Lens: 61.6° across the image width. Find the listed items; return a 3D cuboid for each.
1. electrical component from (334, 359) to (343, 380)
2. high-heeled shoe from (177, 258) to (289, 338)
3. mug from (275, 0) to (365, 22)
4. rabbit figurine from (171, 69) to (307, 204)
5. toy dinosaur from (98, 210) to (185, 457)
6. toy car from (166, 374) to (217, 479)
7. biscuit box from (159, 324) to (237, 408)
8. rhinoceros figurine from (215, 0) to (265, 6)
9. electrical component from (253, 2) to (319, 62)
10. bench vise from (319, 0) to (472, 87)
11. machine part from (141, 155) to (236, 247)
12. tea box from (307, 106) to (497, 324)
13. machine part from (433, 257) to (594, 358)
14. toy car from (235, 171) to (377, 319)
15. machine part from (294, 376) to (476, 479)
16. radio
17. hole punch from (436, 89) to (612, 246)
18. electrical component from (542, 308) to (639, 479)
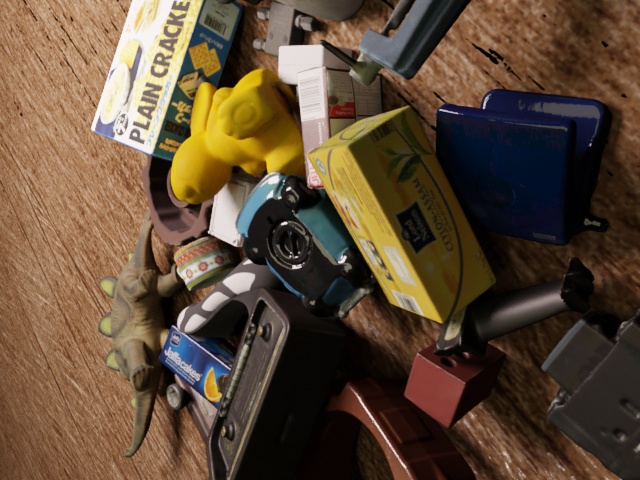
[{"bbox_3d":[-0.008,0.181,0.665,0.078,0.045,0.102,-123,45,-57],"label":"electrical component"},{"bbox_3d":[-0.127,0.065,0.739,0.249,0.086,0.145,4,81,52],"label":"high-heeled shoe"},{"bbox_3d":[-0.006,-0.256,0.518,0.110,0.107,0.080,34,123,36],"label":"mug"},{"bbox_3d":[-0.107,-0.117,0.613,0.173,0.121,0.162,-37,47,19],"label":"rabbit figurine"},{"bbox_3d":[-0.297,0.169,0.898,0.199,0.105,0.470,12,98,49],"label":"toy dinosaur"},{"bbox_3d":[-0.149,0.272,0.786,0.053,0.089,0.202,-49,65,39],"label":"toy car"},{"bbox_3d":[-0.140,0.190,0.759,0.203,0.059,0.062,26,96,34],"label":"biscuit box"},{"bbox_3d":[-0.072,-0.341,0.560,0.073,0.112,0.190,57,139,21],"label":"rhinoceros figurine"},{"bbox_3d":[-0.040,-0.235,0.613,0.094,0.021,0.063,27,117,36],"label":"electrical component"},{"bbox_3d":[0.108,-0.214,0.397,0.224,0.128,0.240,46,110,36],"label":"bench vise"},{"bbox_3d":[-0.185,-0.079,0.764,0.180,0.056,0.179,10,105,42],"label":"machine part"},{"bbox_3d":[0.069,-0.021,0.467,0.169,0.068,0.098,61,164,-16],"label":"tea box"},{"bbox_3d":[0.158,0.057,0.451,0.139,0.084,0.039,-30,107,40],"label":"machine part"},{"bbox_3d":[-0.001,-0.002,0.572,0.162,0.103,0.109,44,123,9],"label":"toy car"},{"bbox_3d":[0.054,0.260,0.556,0.201,0.087,0.201,50,123,46],"label":"machine part"},{"bbox_3d":[-0.058,0.175,0.601,0.229,0.073,0.131,-68,24,9],"label":"radio"},{"bbox_3d":[0.153,-0.056,0.427,0.142,0.092,0.115,18,115,36],"label":"hole punch"},{"bbox_3d":[0.242,0.117,0.402,0.134,0.058,0.114,40,122,30],"label":"electrical component"}]
